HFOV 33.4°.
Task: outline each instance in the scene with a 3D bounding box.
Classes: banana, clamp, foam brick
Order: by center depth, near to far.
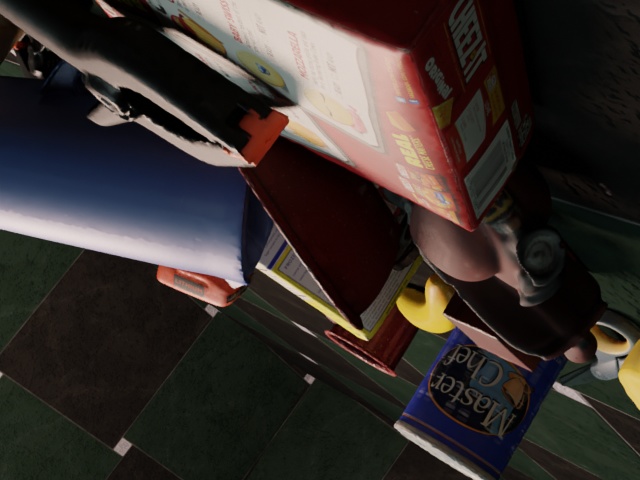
[{"bbox_3d":[-0.102,-0.088,0.522,0.210,0.036,0.164,26,167,43],"label":"clamp"},{"bbox_3d":[0.129,0.036,0.701,0.053,0.078,0.051,24,169,48],"label":"foam brick"},{"bbox_3d":[-0.222,-0.142,0.893,0.039,0.120,0.172,-4,-167,-27],"label":"clamp"},{"bbox_3d":[0.105,0.063,1.032,0.069,0.037,0.198,34,170,-7],"label":"banana"}]

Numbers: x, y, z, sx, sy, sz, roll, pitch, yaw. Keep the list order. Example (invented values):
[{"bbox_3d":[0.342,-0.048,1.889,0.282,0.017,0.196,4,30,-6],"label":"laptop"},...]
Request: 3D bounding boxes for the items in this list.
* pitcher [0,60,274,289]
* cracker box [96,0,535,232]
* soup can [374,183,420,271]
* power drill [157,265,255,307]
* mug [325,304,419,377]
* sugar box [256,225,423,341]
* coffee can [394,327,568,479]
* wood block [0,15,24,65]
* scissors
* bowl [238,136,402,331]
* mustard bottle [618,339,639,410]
[{"bbox_3d":[-0.150,-0.060,0.762,0.243,0.149,0.145,9,171,6],"label":"pitcher"},{"bbox_3d":[-0.015,-0.105,0.478,0.214,0.072,0.164,29,169,26],"label":"cracker box"},{"bbox_3d":[0.025,-0.032,0.723,0.102,0.068,0.068,29,170,24],"label":"soup can"},{"bbox_3d":[-0.142,-0.029,1.084,0.185,0.057,0.188,21,139,27],"label":"power drill"},{"bbox_3d":[0.056,0.085,1.172,0.117,0.081,0.093,35,170,-18],"label":"mug"},{"bbox_3d":[-0.006,0.001,0.915,0.176,0.093,0.048,35,170,-12],"label":"sugar box"},{"bbox_3d":[0.145,0.133,0.948,0.103,0.140,0.103,32,171,6],"label":"coffee can"},{"bbox_3d":[-0.297,-0.220,0.749,0.206,0.090,0.091,34,170,-5],"label":"wood block"},{"bbox_3d":[0.212,0.088,0.831,0.096,0.016,0.202,40,163,-13],"label":"scissors"},{"bbox_3d":[0.000,-0.029,0.622,0.162,0.055,0.162,56,-176,-6],"label":"bowl"},{"bbox_3d":[0.239,0.082,0.636,0.096,0.058,0.191,35,171,14],"label":"mustard bottle"}]
